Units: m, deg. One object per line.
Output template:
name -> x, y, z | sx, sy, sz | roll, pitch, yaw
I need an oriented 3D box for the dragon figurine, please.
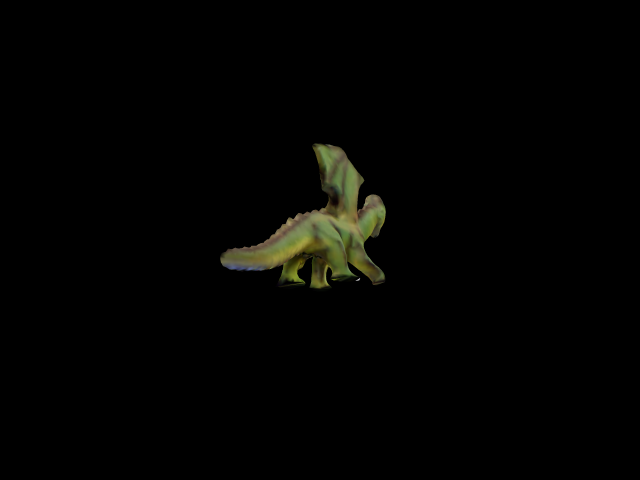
dragon figurine -> 0.003, -0.043, 0.850 | 0.121, 0.246, 0.407 | -11, -17, 35
